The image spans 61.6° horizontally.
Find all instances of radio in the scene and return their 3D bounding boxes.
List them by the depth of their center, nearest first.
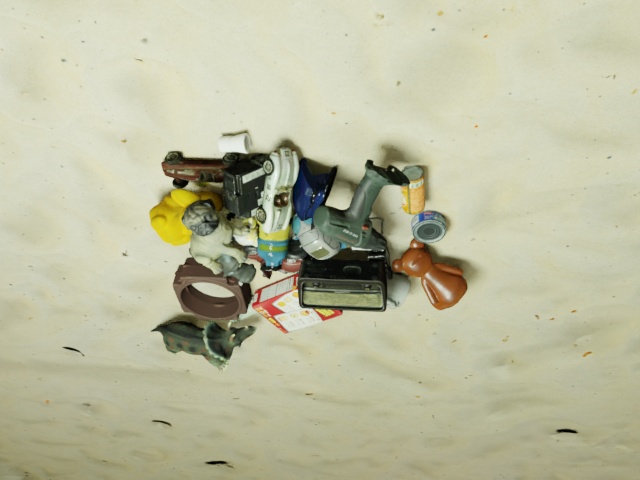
[{"bbox_3d":[0.058,0.116,1.377,0.230,0.073,0.131,1,138,6],"label":"radio"}]

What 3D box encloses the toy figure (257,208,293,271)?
[{"bbox_3d":[-0.111,-0.012,1.323,0.089,0.082,0.180,-1,99,-8],"label":"toy figure"}]

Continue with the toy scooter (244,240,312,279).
[{"bbox_3d":[-0.111,0.058,1.440,0.184,0.075,0.135,5,136,6],"label":"toy scooter"}]

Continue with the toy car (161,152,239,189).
[{"bbox_3d":[-0.271,-0.157,1.252,0.202,0.053,0.089,2,140,3],"label":"toy car"}]

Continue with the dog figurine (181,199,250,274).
[{"bbox_3d":[-0.272,-0.017,1.229,0.172,0.121,0.190,-24,143,20],"label":"dog figurine"}]

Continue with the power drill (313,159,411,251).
[{"bbox_3d":[0.110,-0.071,1.200,0.232,0.086,0.207,12,129,-37],"label":"power drill"}]

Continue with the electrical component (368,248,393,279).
[{"bbox_3d":[0.158,0.054,1.405,0.048,0.075,0.119,-5,139,14],"label":"electrical component"}]

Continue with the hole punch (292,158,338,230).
[{"bbox_3d":[-0.022,-0.111,1.229,0.092,0.116,0.142,21,135,-3],"label":"hole punch"}]

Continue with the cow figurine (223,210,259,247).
[{"bbox_3d":[-0.201,-0.057,1.339,0.098,0.068,0.167,2,136,14],"label":"cow figurine"}]

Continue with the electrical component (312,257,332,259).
[{"bbox_3d":[0.011,0.068,1.444,0.045,0.078,0.102,20,135,22],"label":"electrical component"}]

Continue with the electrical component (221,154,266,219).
[{"bbox_3d":[-0.161,-0.116,1.223,0.058,0.115,0.134,33,136,36],"label":"electrical component"}]

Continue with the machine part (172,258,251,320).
[{"bbox_3d":[-0.309,0.145,1.547,0.202,0.087,0.200,0,136,5],"label":"machine part"}]

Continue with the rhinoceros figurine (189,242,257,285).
[{"bbox_3d":[-0.258,0.056,1.415,0.190,0.073,0.112,23,147,14],"label":"rhinoceros figurine"}]

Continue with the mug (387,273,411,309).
[{"bbox_3d":[0.181,0.136,1.470,0.107,0.109,0.080,24,141,0],"label":"mug"}]

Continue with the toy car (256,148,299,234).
[{"bbox_3d":[-0.094,-0.110,1.209,0.056,0.073,0.201,30,120,35],"label":"toy car"}]

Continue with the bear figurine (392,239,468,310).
[{"bbox_3d":[0.287,0.091,1.414,0.196,0.120,0.132,37,178,4],"label":"bear figurine"}]

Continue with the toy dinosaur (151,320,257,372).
[{"bbox_3d":[-0.399,0.303,1.663,0.405,0.131,0.192,6,147,17],"label":"toy dinosaur"}]

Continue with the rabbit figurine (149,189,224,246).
[{"bbox_3d":[-0.319,-0.074,1.296,0.173,0.122,0.162,-21,169,-4],"label":"rabbit figurine"}]

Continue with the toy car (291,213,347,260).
[{"bbox_3d":[-0.003,-0.004,1.342,0.109,0.103,0.161,-25,126,30],"label":"toy car"}]
